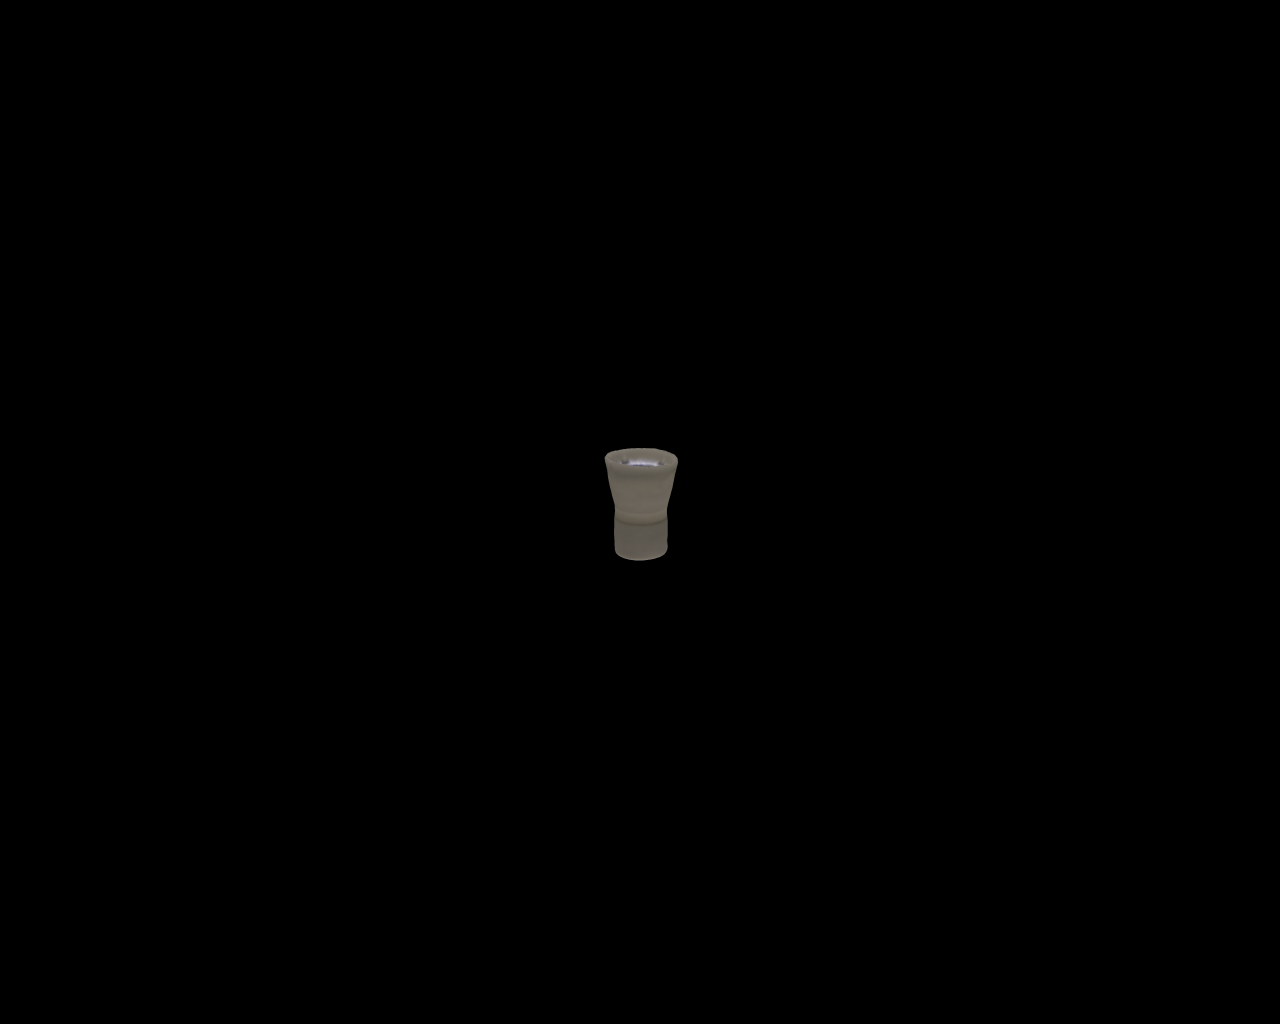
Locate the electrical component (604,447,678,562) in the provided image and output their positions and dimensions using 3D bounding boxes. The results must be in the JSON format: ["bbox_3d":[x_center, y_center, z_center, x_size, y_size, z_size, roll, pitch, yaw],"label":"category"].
[{"bbox_3d":[0.001,-0.003,0.650,0.044,0.065,0.044,0,18,0],"label":"electrical component"}]
